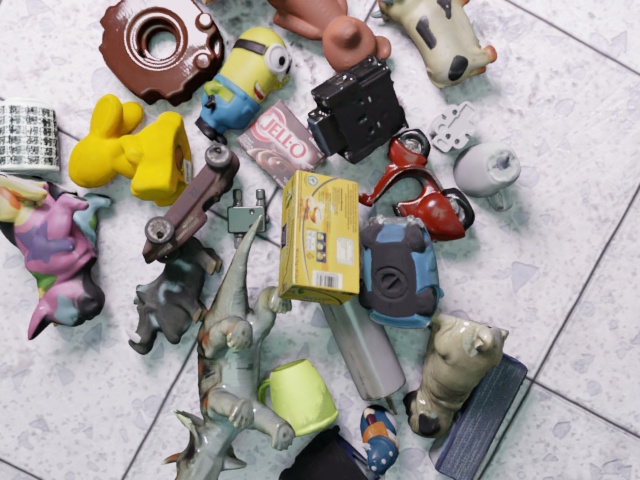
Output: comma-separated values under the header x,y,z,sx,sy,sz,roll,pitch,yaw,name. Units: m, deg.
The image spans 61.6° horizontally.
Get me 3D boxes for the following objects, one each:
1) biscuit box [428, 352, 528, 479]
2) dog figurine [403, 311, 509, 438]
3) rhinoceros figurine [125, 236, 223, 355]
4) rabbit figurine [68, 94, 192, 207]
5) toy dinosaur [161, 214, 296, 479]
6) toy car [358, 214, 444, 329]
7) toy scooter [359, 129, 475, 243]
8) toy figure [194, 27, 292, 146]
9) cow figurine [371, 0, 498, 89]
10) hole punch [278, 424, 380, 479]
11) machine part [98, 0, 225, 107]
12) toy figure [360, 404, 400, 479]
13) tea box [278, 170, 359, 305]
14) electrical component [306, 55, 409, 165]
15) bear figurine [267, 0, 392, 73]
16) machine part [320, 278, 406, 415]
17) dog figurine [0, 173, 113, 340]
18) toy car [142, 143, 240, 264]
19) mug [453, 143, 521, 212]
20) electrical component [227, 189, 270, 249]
x,y,z,sx,sy,sz,roll,pitch,yaw,name
0.242,0.264,0.823,0.063,0.059,0.202,27,92,-1,biscuit box
0.189,0.204,0.769,0.121,0.172,0.190,14,85,9,dog figurine
-0.220,0.084,0.799,0.112,0.073,0.190,25,91,-3,rhinoceros figurine
-0.281,-0.123,0.768,0.173,0.122,0.162,-5,96,9,rabbit figurine
-0.133,0.176,0.779,0.131,0.192,0.404,17,71,-42,toy dinosaur
0.117,0.036,0.756,0.109,0.103,0.161,0,105,28,toy car
0.134,-0.061,0.800,0.135,0.075,0.184,-33,90,2,toy scooter
-0.116,-0.227,0.785,0.089,0.082,0.180,40,94,-4,toy figure
0.160,-0.316,0.788,0.127,0.085,0.194,-27,93,-6,cow figurine
0.018,0.363,0.819,0.142,0.092,0.116,-49,62,4,hole punch
-0.235,-0.289,0.792,0.179,0.056,0.179,0,92,0,machine part
0.085,0.283,0.773,0.064,0.154,0.058,34,94,-2,toy figure
-0.002,-0.002,0.744,0.098,0.068,0.169,11,64,-19,tea box
0.049,-0.178,0.763,0.134,0.058,0.114,-35,124,-8,electrical component
0.009,-0.316,0.762,0.120,0.132,0.196,-39,87,3,bear figurine
0.063,0.148,0.805,0.079,0.079,0.243,-25,92,0,machine part
-0.399,0.028,0.779,0.192,0.108,0.219,16,95,-3,dog figurine
-0.176,-0.047,0.755,0.053,0.089,0.202,30,65,2,toy car
0.251,-0.092,0.785,0.081,0.107,0.109,-18,91,1,mug
-0.109,-0.032,0.822,0.063,0.021,0.094,0,92,-2,electrical component
